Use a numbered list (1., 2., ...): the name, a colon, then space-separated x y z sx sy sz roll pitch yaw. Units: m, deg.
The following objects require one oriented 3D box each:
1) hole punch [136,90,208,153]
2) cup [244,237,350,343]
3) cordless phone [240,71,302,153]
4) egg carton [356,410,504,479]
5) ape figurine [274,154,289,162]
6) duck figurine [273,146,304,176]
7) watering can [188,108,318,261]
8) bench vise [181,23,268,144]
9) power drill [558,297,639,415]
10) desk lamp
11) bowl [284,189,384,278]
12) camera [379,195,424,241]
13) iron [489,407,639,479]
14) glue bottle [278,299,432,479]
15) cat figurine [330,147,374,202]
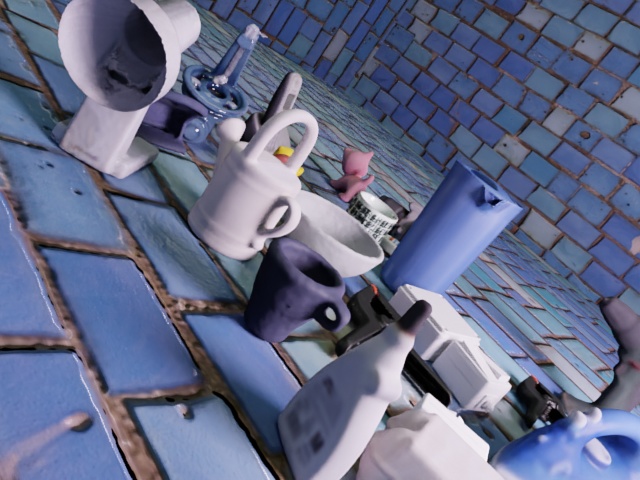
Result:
1. hole punch: -0.242 -0.198 0.860 0.109 0.091 0.100 12 30 -53
2. cup: -0.027 0.068 0.585 0.117 0.095 0.092 47 21 30
3. cordless phone: -0.073 -0.230 1.099 0.094 0.185 0.148 39 18 8
4. egg carton: 0.105 0.219 0.493 0.150 0.069 0.107 42 19 17
5. ape figurine: -0.078 -0.099 0.913 0.076 0.092 0.077 28 19 -24
6. duck figurine: -0.077 -0.124 0.989 0.105 0.086 0.077 26 20 -30
7. watering can: -0.078 -0.084 0.707 0.172 0.194 0.101 39 18 9
8. bench vise: -0.177 -0.285 0.989 0.122 0.219 0.207 24 21 -33
9. power drill: 0.520 0.236 0.990 0.229 0.208 0.076 36 18 0
10. desk lamp: -0.222 -0.186 0.664 0.118 0.213 0.203 34 18 -7
11. bowl: 0.008 0.003 0.845 0.168 0.074 0.167 33 18 -12
12. camera: 0.182 -0.042 1.240 0.136 0.100 0.143 41 18 13
13. iron: 0.326 0.254 0.696 0.259 0.141 0.118 24 22 -35
14. glue bottle: 0.032 0.114 0.450 0.037 0.173 0.078 25 21 -32
15. cat figurine: 0.083 -0.152 1.304 0.067 0.117 0.127 23 22 -35
